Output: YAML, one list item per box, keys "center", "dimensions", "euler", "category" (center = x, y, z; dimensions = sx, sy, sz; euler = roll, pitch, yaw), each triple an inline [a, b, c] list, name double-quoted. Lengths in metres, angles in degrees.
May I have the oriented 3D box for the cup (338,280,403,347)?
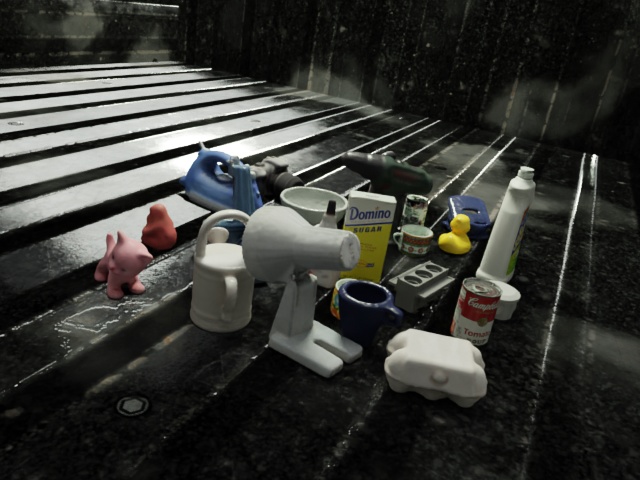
- center: [0.079, 0.130, 0.927]
  dimensions: [0.117, 0.095, 0.092]
  euler: [25, 28, 33]
  category: "cup"

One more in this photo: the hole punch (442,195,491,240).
- center: [0.386, -0.059, 1.487]
  dimensions: [0.109, 0.091, 0.101]
  euler: [4, 23, -11]
  category: "hole punch"

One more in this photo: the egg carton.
- center: [0.171, 0.190, 0.853]
  dimensions: [0.150, 0.069, 0.107]
  euler: [11, 23, 5]
  category: "egg carton"

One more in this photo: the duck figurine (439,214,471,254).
- center: [0.331, -0.019, 1.380]
  dimensions: [0.077, 0.086, 0.105]
  euler: [22, 26, 28]
  category: "duck figurine"

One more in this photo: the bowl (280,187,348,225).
- center: [-0.017, -0.067, 1.377]
  dimensions: [0.167, 0.075, 0.167]
  euler: [8, 23, -3]
  category: "bowl"

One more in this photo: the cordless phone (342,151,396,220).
- center: [0.128, -0.132, 1.441]
  dimensions: [0.093, 0.185, 0.148]
  euler: [25, 28, 33]
  category: "cordless phone"

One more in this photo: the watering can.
- center: [-0.157, 0.039, 0.925]
  dimensions: [0.101, 0.194, 0.172]
  euler: [-11, 30, -39]
  category: "watering can"

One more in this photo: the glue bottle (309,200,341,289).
- center: [0.010, 0.004, 1.095]
  dimensions: [0.078, 0.173, 0.037]
  euler: [19, 25, 22]
  category: "glue bottle"

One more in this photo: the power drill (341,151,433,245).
- center: [0.145, -0.098, 1.339]
  dimensions: [0.230, 0.208, 0.075]
  euler: [1, 24, -18]
  category: "power drill"

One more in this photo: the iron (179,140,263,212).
- center: [-0.222, -0.146, 1.399]
  dimensions: [0.257, 0.141, 0.119]
  euler: [23, 27, 29]
  category: "iron"

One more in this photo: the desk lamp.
- center: [-0.022, 0.066, 0.885]
  dimensions: [0.202, 0.213, 0.118]
  euler: [23, 27, 29]
  category: "desk lamp"

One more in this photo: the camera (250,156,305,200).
- center: [-0.117, -0.158, 1.518]
  dimensions: [0.136, 0.101, 0.144]
  euler: [27, 29, 36]
  category: "camera"

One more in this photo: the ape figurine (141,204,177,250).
- center: [-0.325, -0.031, 1.154]
  dimensions: [0.076, 0.092, 0.078]
  euler: [24, 27, 32]
  category: "ape figurine"

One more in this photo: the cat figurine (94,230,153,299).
- center: [-0.334, 0.032, 0.972]
  dimensions: [0.067, 0.118, 0.127]
  euler: [-12, 30, -40]
  category: "cat figurine"

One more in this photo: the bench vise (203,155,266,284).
- center: [-0.134, -0.038, 1.079]
  dimensions: [0.206, 0.220, 0.122]
  euler: [24, 27, 32]
  category: "bench vise"
